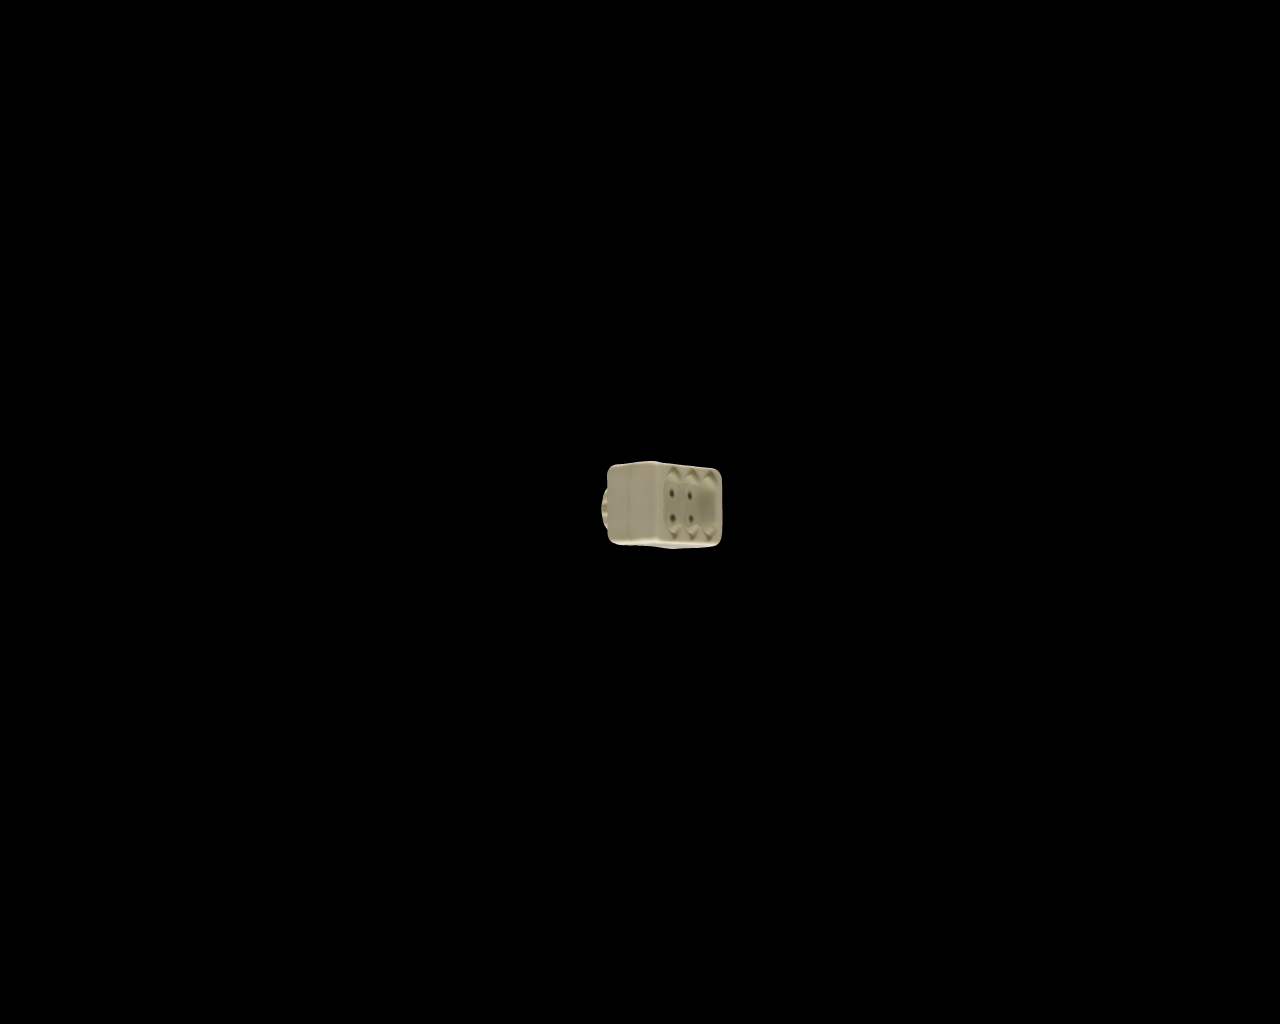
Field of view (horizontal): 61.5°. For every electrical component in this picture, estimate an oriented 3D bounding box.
[{"bbox_3d":[0.001,-0.003,0.650,0.076,0.047,0.066,-4,-6,39],"label":"electrical component"}]
